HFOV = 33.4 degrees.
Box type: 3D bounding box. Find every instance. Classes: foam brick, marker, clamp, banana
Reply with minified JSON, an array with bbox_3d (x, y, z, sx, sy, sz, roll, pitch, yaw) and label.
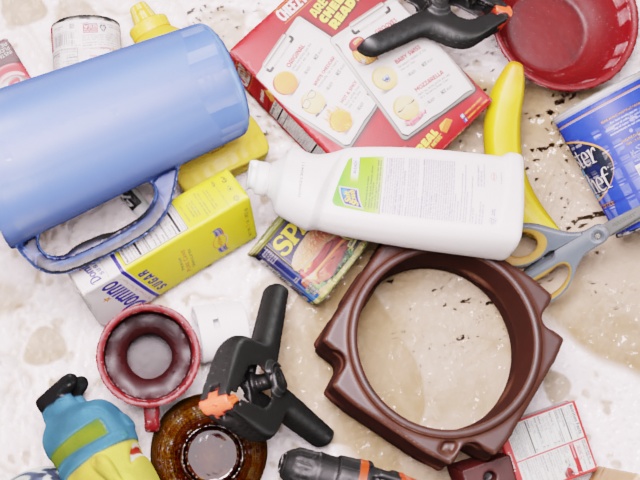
[{"bbox_3d":[0.165,0.252,1.043,0.053,0.051,0.078,-15,85,-11],"label":"foam brick"},{"bbox_3d":[-0.188,-0.048,1.041,0.020,0.020,0.121,-41,90,-12],"label":"marker"},{"bbox_3d":[-0.046,0.136,0.962,0.036,0.209,0.164,-20,94,20],"label":"clamp"},{"bbox_3d":[0.203,-0.079,1.086,0.070,0.037,0.198,-19,96,16],"label":"banana"},{"bbox_3d":[0.102,-0.234,1.039,0.171,0.039,0.120,-5,75,-24],"label":"clamp"}]

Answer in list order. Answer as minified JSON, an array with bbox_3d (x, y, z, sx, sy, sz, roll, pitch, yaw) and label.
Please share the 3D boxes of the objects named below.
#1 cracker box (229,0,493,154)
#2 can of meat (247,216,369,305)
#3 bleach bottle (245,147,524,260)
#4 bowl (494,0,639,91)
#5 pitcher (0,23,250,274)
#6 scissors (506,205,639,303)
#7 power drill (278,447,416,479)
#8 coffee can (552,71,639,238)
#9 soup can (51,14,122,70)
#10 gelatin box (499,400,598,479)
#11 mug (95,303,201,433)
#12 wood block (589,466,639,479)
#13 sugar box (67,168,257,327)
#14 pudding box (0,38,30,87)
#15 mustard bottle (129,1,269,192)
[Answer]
[{"bbox_3d":[0.038,-0.155,1.066,0.213,0.072,0.164,46,77,0],"label":"cracker box"},{"bbox_3d":[-0.007,0.001,1.046,0.084,0.057,0.102,40,78,-5],"label":"can of meat"},{"bbox_3d":[0.058,-0.047,0.983,0.250,0.068,0.102,9,65,-6],"label":"bleach bottle"},{"bbox_3d":[0.247,-0.227,1.117,0.162,0.055,0.162,1,82,-9],"label":"bowl"},{"bbox_3d":[-0.185,-0.088,0.933,0.242,0.149,0.145,-24,53,-12],"label":"pitcher"},{"bbox_3d":[0.255,-0.014,1.055,0.096,0.016,0.202,43,113,0],"label":"scissors"},{"bbox_3d":[0.029,0.303,1.012,0.184,0.057,0.187,17,81,-3],"label":"power drill"},{"bbox_3d":[0.315,-0.087,1.085,0.102,0.103,0.140,-28,88,-12],"label":"coffee can"},{"bbox_3d":[-0.222,-0.157,1.025,0.068,0.068,0.102,-4,83,-10],"label":"soup can"},{"bbox_3d":[0.224,0.208,1.070,0.089,0.030,0.073,-18,84,-11],"label":"gelatin box"},{"bbox_3d":[-0.159,0.120,0.992,0.093,0.081,0.117,-6,84,-10],"label":"mug"},{"bbox_3d":[0.265,0.332,1.029,0.090,0.091,0.206,38,78,-3],"label":"wood block"},{"bbox_3d":[-0.146,0.009,1.000,0.176,0.093,0.048,-34,69,-12],"label":"sugar box"},{"bbox_3d":[-0.324,-0.126,1.019,0.113,0.039,0.090,-32,89,-12],"label":"pudding box"},{"bbox_3d":[-0.133,-0.146,1.043,0.096,0.058,0.191,-28,87,-6],"label":"mustard bottle"}]
